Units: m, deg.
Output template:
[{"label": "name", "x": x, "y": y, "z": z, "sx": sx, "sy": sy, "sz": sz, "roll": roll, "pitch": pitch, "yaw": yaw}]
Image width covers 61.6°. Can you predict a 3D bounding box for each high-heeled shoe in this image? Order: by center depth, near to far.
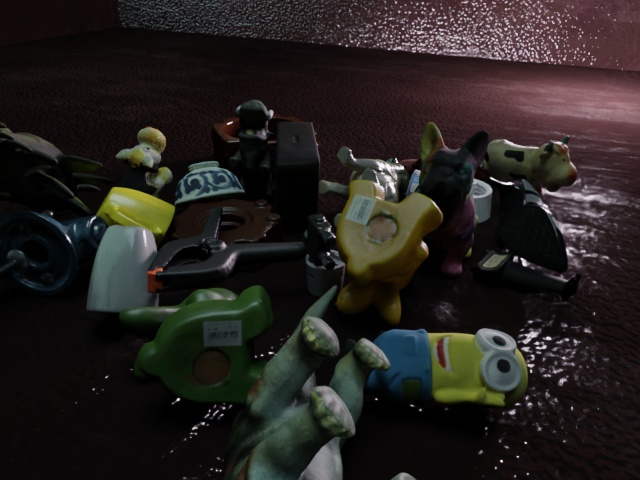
[{"label": "high-heeled shoe", "x": 0.362, "y": -0.022, "z": 0.895, "sx": 0.145, "sy": 0.086, "sz": 0.249, "roll": 21, "pitch": 36, "yaw": -34}]

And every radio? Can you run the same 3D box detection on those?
[{"label": "radio", "x": -0.043, "y": -0.119, "z": 0.956, "sx": 0.073, "sy": 0.131, "sz": 0.230, "roll": 0, "pitch": 28, "yaw": -3}]

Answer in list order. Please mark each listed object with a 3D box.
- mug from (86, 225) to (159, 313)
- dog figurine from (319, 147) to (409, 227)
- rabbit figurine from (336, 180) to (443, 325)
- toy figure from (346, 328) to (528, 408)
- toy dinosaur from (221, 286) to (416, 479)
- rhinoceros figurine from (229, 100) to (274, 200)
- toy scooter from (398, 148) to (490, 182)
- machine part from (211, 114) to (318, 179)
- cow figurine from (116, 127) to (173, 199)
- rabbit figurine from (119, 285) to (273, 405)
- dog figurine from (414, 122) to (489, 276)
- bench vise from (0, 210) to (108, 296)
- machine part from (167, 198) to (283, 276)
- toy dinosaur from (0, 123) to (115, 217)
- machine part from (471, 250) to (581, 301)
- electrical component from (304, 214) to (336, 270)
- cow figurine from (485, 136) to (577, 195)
[{"label": "mug", "x": -0.233, "y": 0.038, "z": 0.668, "sx": 0.081, "sy": 0.107, "sz": 0.109, "roll": 2, "pitch": -6, "yaw": 11}, {"label": "dog figurine", "x": 0.116, "y": -0.078, "z": 0.942, "sx": 0.190, "sy": 0.121, "sz": 0.172, "roll": -1, "pitch": 57, "yaw": -42}, {"label": "rabbit figurine", "x": 0.089, "y": 0.027, "z": 0.694, "sx": 0.122, "sy": 0.173, "sz": 0.162, "roll": 9, "pitch": 74, "yaw": 16}, {"label": "toy figure", "x": 0.119, "y": 0.132, "z": 0.554, "sx": 0.180, "sy": 0.082, "sz": 0.089, "roll": -4, "pitch": -17, "yaw": 8}, {"label": "toy dinosaur", "x": -0.029, "y": 0.173, "z": 0.423, "sx": 0.131, "sy": 0.192, "sz": 0.405, "roll": 45, "pitch": 10, "yaw": -7}, {"label": "rhinoceros figurine", "x": -0.116, "y": -0.161, "z": 0.981, "sx": 0.073, "sy": 0.190, "sz": 0.112, "roll": 9, "pitch": 47, "yaw": 7}, {"label": "toy scooter", "x": 0.238, "y": -0.146, "z": 1.033, "sx": 0.184, "sy": 0.075, "sz": 0.135, "roll": 2, "pitch": -13, "yaw": 8}, {"label": "machine part", "x": -0.120, "y": -0.200, "z": 1.154, "sx": 0.201, "sy": 0.087, "sz": 0.202, "roll": -11, "pitch": 32, "yaw": -21}, {"label": "cow figurine", "x": -0.288, "y": -0.091, "z": 0.857, "sx": 0.068, "sy": 0.167, "sz": 0.098, "roll": 15, "pitch": 29, "yaw": 13}, {"label": "rabbit figurine", "x": -0.129, "y": 0.108, "z": 0.588, "sx": 0.159, "sy": 0.121, "sz": 0.170, "roll": -11, "pitch": 12, "yaw": -8}, {"label": "dog figurine", "x": 0.184, "y": -0.067, "z": 0.782, "sx": 0.109, "sy": 0.219, "sz": 0.191, "roll": 16, "pitch": 32, "yaw": 18}, {"label": "bench vise", "x": -0.407, "y": 0.023, "z": 0.694, "sx": 0.224, "sy": 0.128, "sz": 0.241, "roll": 3, "pitch": 24, "yaw": 8}, {"label": "machine part", "x": -0.146, "y": -0.011, "z": 0.832, "sx": 0.179, "sy": 0.056, "sz": 0.179, "roll": 0, "pitch": 29, "yaw": 0}, {"label": "toy dinosaur", "x": -0.412, "y": -0.101, "z": 0.766, "sx": 0.199, "sy": 0.105, "sz": 0.471, "roll": 15, "pitch": -7, "yaw": -5}, {"label": "machine part", "x": 0.291, "y": 0.049, "z": 0.762, "sx": 0.139, "sy": 0.039, "sz": 0.084, "roll": 16, "pitch": 24, "yaw": 29}, {"label": "electrical component", "x": -0.001, "y": -0.002, "z": 0.709, "sx": 0.021, "sy": 0.063, "sz": 0.094, "roll": -8, "pitch": 29, "yaw": -17}, {"label": "cow figurine", "x": 0.401, "y": -0.145, "z": 1.033, "sx": 0.085, "sy": 0.127, "sz": 0.195, "roll": -20, "pitch": 33, "yaw": -30}]
